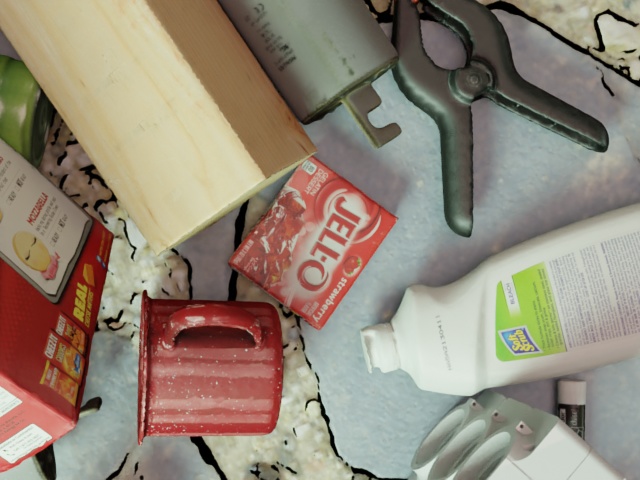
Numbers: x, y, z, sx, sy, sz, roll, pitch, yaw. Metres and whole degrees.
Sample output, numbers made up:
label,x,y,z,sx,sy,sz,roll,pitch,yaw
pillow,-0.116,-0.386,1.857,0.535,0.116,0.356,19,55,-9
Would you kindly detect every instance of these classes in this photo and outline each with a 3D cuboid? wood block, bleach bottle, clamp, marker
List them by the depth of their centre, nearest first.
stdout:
label,x,y,z,sx,sy,sz,roll,pitch,yaw
wood block,-0.106,-0.107,0.634,0.090,0.090,0.206,-33,92,24
bleach bottle,0.148,0.035,0.681,0.250,0.068,0.102,-13,80,-2
clamp,0.092,-0.090,0.692,0.120,0.039,0.171,-40,86,-12
marker,0.164,0.152,0.698,0.020,0.020,0.121,1,88,-6

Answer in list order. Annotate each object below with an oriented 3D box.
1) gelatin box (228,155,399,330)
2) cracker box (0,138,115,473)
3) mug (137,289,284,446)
label,x,y,z,sx,sy,sz,roll,pitch,yaw
gelatin box,-0.004,0.001,0.682,0.073,0.030,0.089,36,85,-3
cracker box,-0.214,-0.002,0.556,0.072,0.164,0.213,-35,121,22
mug,-0.066,0.070,0.635,0.081,0.117,0.093,2,54,-11
